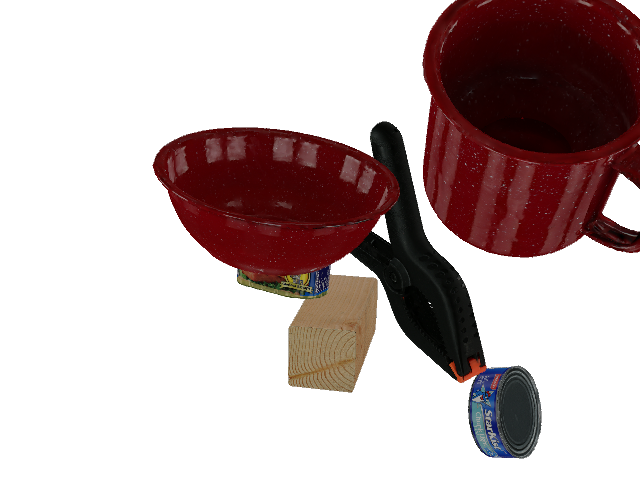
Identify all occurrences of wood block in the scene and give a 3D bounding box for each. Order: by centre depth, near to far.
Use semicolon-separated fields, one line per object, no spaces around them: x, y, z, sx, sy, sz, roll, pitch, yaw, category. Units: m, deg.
0.021;0.124;1.490;0.091;0.090;0.206;5;19;10;wood block

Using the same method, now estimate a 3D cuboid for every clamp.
0.073;0.016;0.869;0.036;0.210;0.165;-23;-22;-26;clamp

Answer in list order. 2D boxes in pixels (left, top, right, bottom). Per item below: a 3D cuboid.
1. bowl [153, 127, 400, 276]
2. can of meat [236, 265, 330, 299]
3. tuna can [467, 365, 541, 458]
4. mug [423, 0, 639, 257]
-0.031;-0.021;0.706;0.162;0.055;0.162;6;25;-3;bowl
-0.036;0.008;1.093;0.102;0.084;0.057;14;18;27;can of meat
0.173;0.161;1.003;0.034;0.086;0.085;-8;-5;37;tuna can
0.094;-0.039;0.436;0.117;0.093;0.081;40;-24;21;mug
